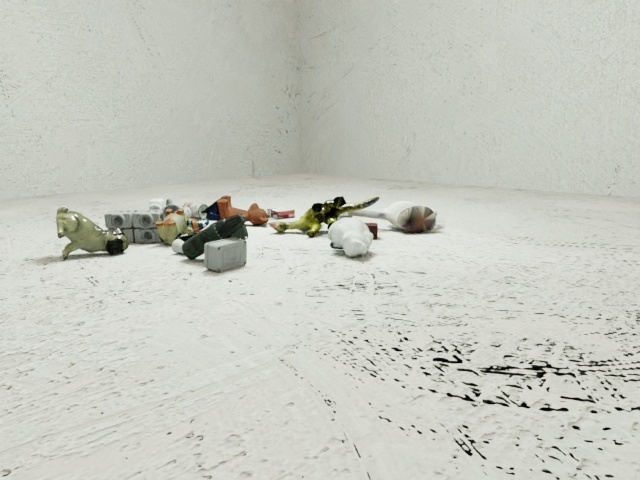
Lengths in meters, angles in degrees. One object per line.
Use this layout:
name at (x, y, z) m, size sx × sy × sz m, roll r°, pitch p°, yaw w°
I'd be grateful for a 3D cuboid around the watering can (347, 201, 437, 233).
watering can at (0.296, -0.092, 1.972) m, size 0.348 × 0.103 × 0.226 m, roll -3°, pitch 12°, yaw -13°

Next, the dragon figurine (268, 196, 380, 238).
dragon figurine at (0.006, -0.099, 1.966) m, size 0.413 × 0.121 × 0.243 m, roll -16°, pitch 9°, yaw -22°

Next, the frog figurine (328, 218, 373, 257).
frog figurine at (0.095, -0.011, 1.577) m, size 0.137 × 0.123 × 0.159 m, roll 18°, pitch -2°, yaw -4°
